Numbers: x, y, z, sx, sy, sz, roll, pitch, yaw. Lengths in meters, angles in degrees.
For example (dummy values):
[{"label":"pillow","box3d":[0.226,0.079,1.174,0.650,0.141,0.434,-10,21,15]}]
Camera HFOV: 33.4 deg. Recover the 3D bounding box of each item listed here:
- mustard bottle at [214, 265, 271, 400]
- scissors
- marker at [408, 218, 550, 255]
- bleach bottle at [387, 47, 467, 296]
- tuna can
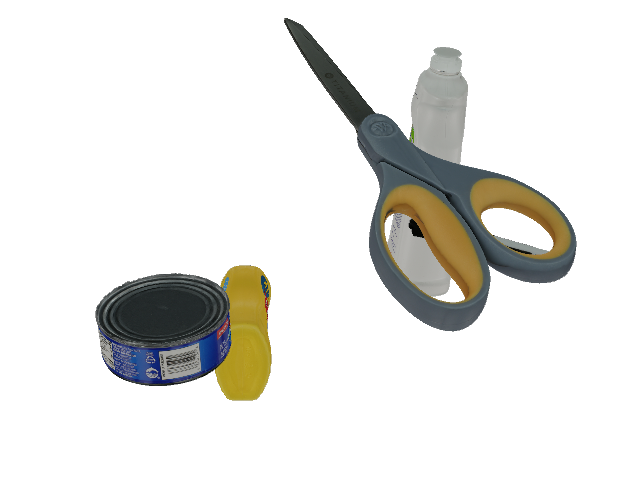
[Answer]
[{"label":"mustard bottle","box3d":[-0.082,0.082,1.155,0.058,0.096,0.191,-1,27,-3]},{"label":"scissors","box3d":[0.047,-0.042,0.480,0.096,0.202,0.016,-3,-43,-13]},{"label":"marker","box3d":[0.123,0.002,0.826,0.121,0.020,0.020,18,9,29]},{"label":"bleach bottle","box3d":[0.115,-0.073,1.105,0.068,0.251,0.102,3,29,-4]},{"label":"tuna can","box3d":[-0.100,0.057,0.690,0.086,0.034,0.086,-1,28,0]}]
